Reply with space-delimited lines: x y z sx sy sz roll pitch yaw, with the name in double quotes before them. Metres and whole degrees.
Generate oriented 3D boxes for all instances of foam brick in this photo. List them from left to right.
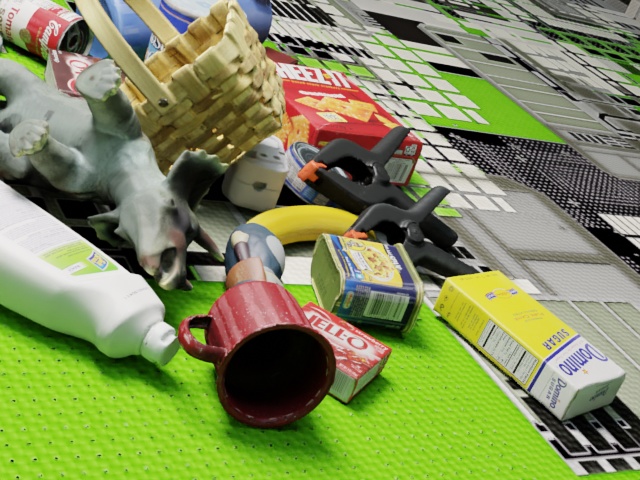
"foam brick" -0.071 -0.227 1.463 0.051 0.053 0.078 26 24 8

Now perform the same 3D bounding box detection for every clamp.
"clamp" 0.057 -0.075 1.190 0.209 0.036 0.164 11 50 -40
"clamp" 0.098 0.006 1.122 0.171 0.039 0.120 -14 66 -38

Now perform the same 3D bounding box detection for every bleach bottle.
"bleach bottle" -0.221 0.025 0.840 0.251 0.068 0.102 31 28 15

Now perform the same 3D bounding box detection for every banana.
"banana" -0.013 -0.008 1.093 0.197 0.037 0.070 2 31 -36

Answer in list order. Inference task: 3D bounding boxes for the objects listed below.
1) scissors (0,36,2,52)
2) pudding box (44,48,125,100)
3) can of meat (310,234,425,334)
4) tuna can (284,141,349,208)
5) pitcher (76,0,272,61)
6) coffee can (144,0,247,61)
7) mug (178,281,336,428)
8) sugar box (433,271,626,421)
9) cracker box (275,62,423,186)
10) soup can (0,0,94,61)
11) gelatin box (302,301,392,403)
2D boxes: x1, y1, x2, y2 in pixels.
"scissors" -0.408 -0.209 1.210 0.096 0.016 0.202 13 27 -14
"pudding box" -0.265 -0.174 1.223 0.089 0.039 0.113 8 29 -27
"can of meat" 0.042 0.040 1.018 0.083 0.057 0.102 10 28 -19
"tuna can" -0.007 -0.072 1.198 0.086 0.034 0.086 34 22 -16
"pitcher" -0.198 -0.295 1.408 0.242 0.149 0.145 -18 49 -39
"coffee can" -0.156 -0.217 1.272 0.102 0.140 0.103 17 26 -9
"mug" -0.054 0.082 0.822 0.117 0.093 0.081 11 23 -24
"sugar box" 0.203 0.098 1.040 0.093 0.048 0.176 -7 36 -46
"cracker box" 0.006 -0.153 1.353 0.163 0.072 0.214 4 30 -34
"soup can" -0.336 -0.258 1.300 0.102 0.069 0.068 28 26 16
"gelatin box" 0.007 0.093 0.914 0.089 0.030 0.073 30 26 18
